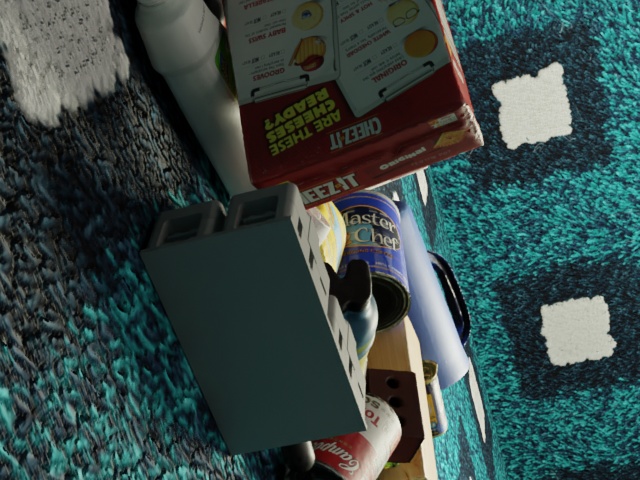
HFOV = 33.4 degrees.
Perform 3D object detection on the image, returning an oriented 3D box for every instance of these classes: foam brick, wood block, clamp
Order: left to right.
[{"bbox_3d":[-0.040,0.100,0.903,0.120,0.039,0.171,-117,-170,-80],"label":"clamp"},{"bbox_3d":[0.074,0.195,1.212,0.090,0.091,0.206,62,19,-53],"label":"wood block"},{"bbox_3d":[0.067,0.171,1.040,0.051,0.053,0.078,109,-19,-46],"label":"foam brick"}]

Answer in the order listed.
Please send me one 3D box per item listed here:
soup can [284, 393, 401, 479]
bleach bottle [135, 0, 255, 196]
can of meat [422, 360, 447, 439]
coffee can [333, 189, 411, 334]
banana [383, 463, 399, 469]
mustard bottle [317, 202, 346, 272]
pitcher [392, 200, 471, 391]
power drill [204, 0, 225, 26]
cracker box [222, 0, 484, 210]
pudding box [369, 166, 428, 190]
[{"bbox_3d":[0.022,0.189,0.937,0.102,0.069,0.068,-47,126,-48],"label":"soup can"},{"bbox_3d":[-0.086,-0.129,0.869,0.250,0.068,0.102,60,19,-49],"label":"bleach bottle"},{"bbox_3d":[0.103,0.203,1.322,0.057,0.102,0.084,-70,148,-68],"label":"can of meat"},{"bbox_3d":[0.047,0.025,1.226,0.140,0.103,0.103,-93,165,-47],"label":"coffee can"},{"bbox_3d":[0.042,0.169,1.141,0.198,0.037,0.070,64,-31,33],"label":"banana"},{"bbox_3d":[-0.008,0.001,1.107,0.191,0.058,0.096,-56,136,-74],"label":"mustard bottle"},{"bbox_3d":[0.106,0.072,1.391,0.149,0.145,0.243,-68,141,-72],"label":"pitcher"},{"bbox_3d":[-0.108,-0.267,0.917,0.187,0.057,0.184,60,21,-56],"label":"power drill"},{"bbox_3d":[0.018,-0.143,0.814,0.072,0.164,0.214,46,29,-57],"label":"cracker box"},{"bbox_3d":[0.066,-0.090,1.360,0.090,0.113,0.039,-3,-76,57],"label":"pudding box"}]
